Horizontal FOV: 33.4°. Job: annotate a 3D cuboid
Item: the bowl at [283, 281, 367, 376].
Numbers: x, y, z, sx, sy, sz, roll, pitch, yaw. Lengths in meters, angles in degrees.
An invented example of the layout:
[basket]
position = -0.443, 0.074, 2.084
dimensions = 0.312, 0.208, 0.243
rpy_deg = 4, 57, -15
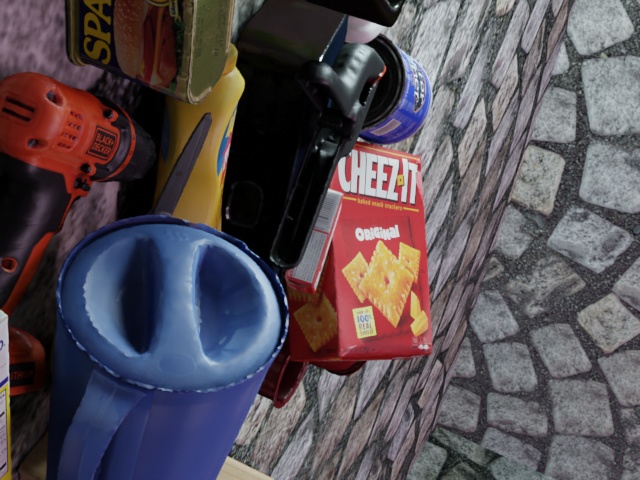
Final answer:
[bowl]
position = -0.005, 0.079, 1.207
dimensions = 0.055, 0.162, 0.162
rpy_deg = -8, 125, -35

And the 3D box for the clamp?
[clamp]
position = 0.008, -0.082, 0.812
dimensions = 0.209, 0.036, 0.165
rpy_deg = -57, 162, -60

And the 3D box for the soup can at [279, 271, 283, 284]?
[soup can]
position = -0.072, 0.071, 1.047
dimensions = 0.068, 0.068, 0.102
rpy_deg = -51, 154, -46

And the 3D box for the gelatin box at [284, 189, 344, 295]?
[gelatin box]
position = -0.006, 0.001, 0.947
dimensions = 0.073, 0.030, 0.089
rpy_deg = 91, 17, -83

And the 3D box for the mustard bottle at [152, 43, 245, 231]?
[mustard bottle]
position = -0.091, -0.073, 0.784
dimensions = 0.096, 0.058, 0.192
rpy_deg = -89, -171, -58

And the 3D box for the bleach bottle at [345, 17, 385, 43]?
[bleach bottle]
position = 0.046, -0.307, 0.934
dimensions = 0.102, 0.068, 0.251
rpy_deg = -53, 157, -48

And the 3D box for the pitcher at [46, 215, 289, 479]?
[pitcher]
position = -0.116, 0.117, 0.677
dimensions = 0.149, 0.145, 0.243
rpy_deg = -9, 140, -28

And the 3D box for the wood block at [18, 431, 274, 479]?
[wood block]
position = -0.119, 0.211, 0.830
dimensions = 0.090, 0.206, 0.091
rpy_deg = -54, 160, -40

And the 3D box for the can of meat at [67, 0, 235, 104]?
[can of meat]
position = -0.099, -0.139, 0.632
dimensions = 0.057, 0.084, 0.102
rpy_deg = -51, 159, -47

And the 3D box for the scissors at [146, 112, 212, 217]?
[scissors]
position = -0.101, -0.002, 0.750
dimensions = 0.096, 0.016, 0.202
rpy_deg = 23, 123, -39

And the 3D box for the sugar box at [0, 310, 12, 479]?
[sugar box]
position = -0.212, 0.097, 0.566
dimensions = 0.048, 0.093, 0.176
rpy_deg = -50, 157, -47

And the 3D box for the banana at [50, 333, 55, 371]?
[banana]
position = -0.160, 0.072, 0.764
dimensions = 0.069, 0.037, 0.198
rpy_deg = -24, 153, -27

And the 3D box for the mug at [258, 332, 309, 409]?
[mug]
position = -0.056, 0.112, 1.144
dimensions = 0.117, 0.081, 0.093
rpy_deg = -60, 163, -26

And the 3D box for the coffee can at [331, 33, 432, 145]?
[coffee can]
position = 0.052, -0.154, 1.093
dimensions = 0.103, 0.103, 0.140
rpy_deg = -69, 165, 6

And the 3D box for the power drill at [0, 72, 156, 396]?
[power drill]
position = -0.169, -0.001, 0.648
dimensions = 0.184, 0.057, 0.187
rpy_deg = 20, 91, -78

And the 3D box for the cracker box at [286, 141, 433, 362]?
[cracker box]
position = 0.040, 0.013, 1.064
dimensions = 0.163, 0.072, 0.214
rpy_deg = 7, 78, -51
